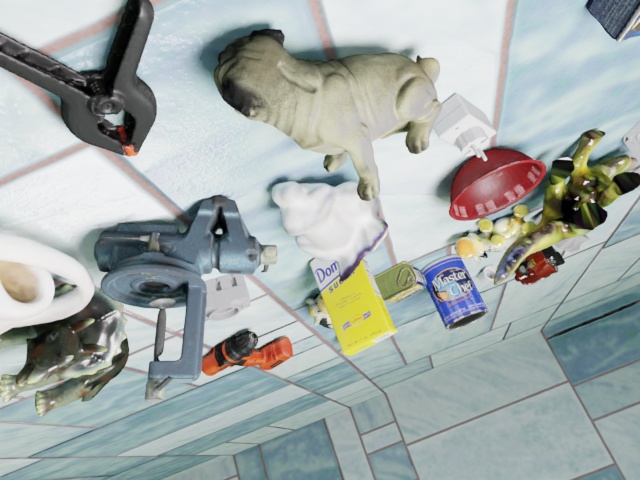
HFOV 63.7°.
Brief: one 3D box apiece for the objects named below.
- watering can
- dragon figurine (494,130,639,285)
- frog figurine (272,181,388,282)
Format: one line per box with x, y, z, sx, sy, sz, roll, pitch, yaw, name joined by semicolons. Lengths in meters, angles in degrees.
-0.398;0.043;0.515;0.223;0.106;0.343;-26;154;10;watering can
0.420;-0.035;0.899;0.413;0.124;0.238;-40;156;-10;dragon figurine
0.002;-0.036;0.711;0.158;0.125;0.135;32;142;-15;frog figurine
